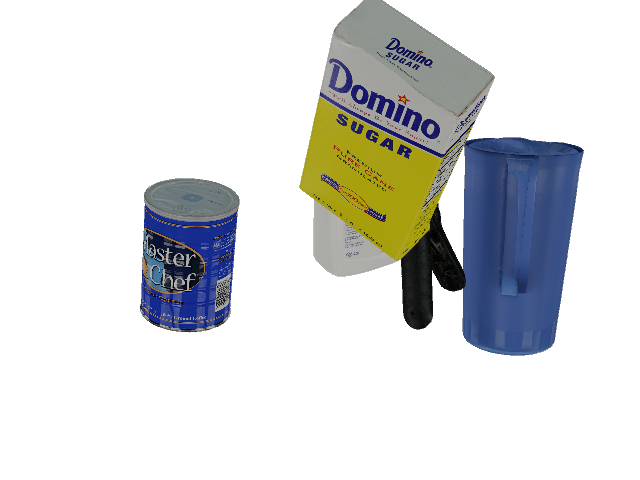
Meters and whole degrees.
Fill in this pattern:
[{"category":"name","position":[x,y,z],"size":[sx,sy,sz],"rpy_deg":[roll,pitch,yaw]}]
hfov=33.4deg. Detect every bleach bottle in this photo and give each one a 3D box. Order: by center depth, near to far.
[{"category":"bleach bottle","position":[0.044,-0.088,1.116],"size":[0.102,0.251,0.068],"rpy_deg":[-17,36,-27]}]

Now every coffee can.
[{"category":"coffee can","position":[-0.145,0.015,1.175],"size":[0.103,0.140,0.103],"rpy_deg":[5,25,-3]}]

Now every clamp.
[{"category":"clamp","position":[0.082,-0.010,0.919],"size":[0.039,0.171,0.120],"rpy_deg":[-14,18,22]}]

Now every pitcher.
[{"category":"pitcher","position":[0.223,0.006,1.222],"size":[0.149,0.243,0.145],"rpy_deg":[-7,16,-33]}]

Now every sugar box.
[{"category":"sugar box","position":[0.042,-0.065,0.684],"size":[0.093,0.048,0.176],"rpy_deg":[36,-25,13]}]
